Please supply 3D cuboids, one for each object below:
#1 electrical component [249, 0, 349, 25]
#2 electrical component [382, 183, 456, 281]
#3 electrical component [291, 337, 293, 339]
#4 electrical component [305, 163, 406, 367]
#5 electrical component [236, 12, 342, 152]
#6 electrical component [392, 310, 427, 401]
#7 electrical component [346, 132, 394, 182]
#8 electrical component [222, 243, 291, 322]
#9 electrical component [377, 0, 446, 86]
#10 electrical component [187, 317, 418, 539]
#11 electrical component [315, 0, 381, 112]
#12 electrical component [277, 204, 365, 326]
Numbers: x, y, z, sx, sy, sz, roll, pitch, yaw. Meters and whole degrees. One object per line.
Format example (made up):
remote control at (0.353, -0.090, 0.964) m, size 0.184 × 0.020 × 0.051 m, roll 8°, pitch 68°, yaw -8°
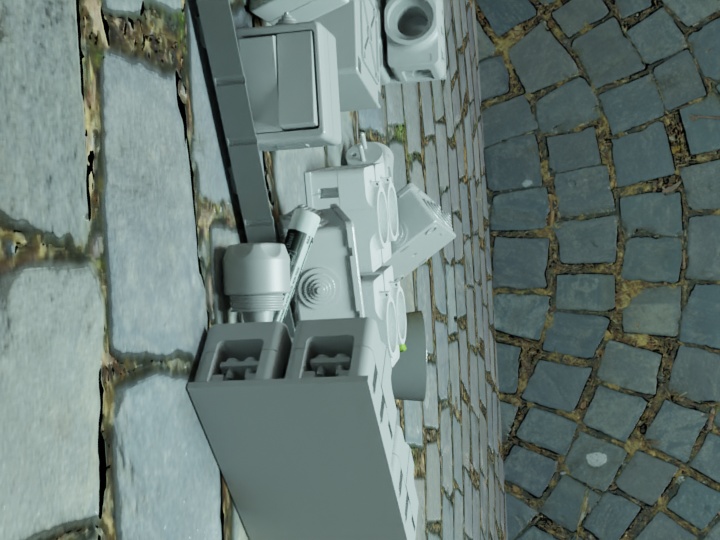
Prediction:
electrical component at (-0.056, -0.215, 0.766) m, size 0.077 × 0.066 × 0.047 m, roll 23°, pitch 61°, yaw -45°
electrical component at (0.041, -0.032, 1.065) m, size 0.048 × 0.100 × 0.100 m, roll 55°, pitch 10°, yaw 18°
electrical component at (-0.037, 0.084, 0.756) m, size 0.079 × 0.077 × 0.044 m, roll -57°, pitch -142°, yaw 32°
electrical component at (0.000, 0.000, 0.970) m, size 0.105 × 0.060 × 0.186 m, roll -38°, pitch 124°, yaw -76°
electrical component at (-0.051, -0.134, 0.753) m, size 0.061 × 0.062 × 0.096 m, roll -4°, pitch 91°, yaw -79°
electrical component at (0.049, 0.094, 1.174) m, size 0.099 × 0.064 × 0.099 m, roll -3°, pitch 90°, yaw -79°
electrical component at (0.007, -0.101, 1.077) m, size 0.079 × 0.043 × 0.077 m, roll 77°, pitch 15°, yaw -46°
electrical component at (-0.066, 0.014, 0.685) m, size 0.043 × 0.043 × 0.062 m, roll 3°, pitch 85°, yaw -79°
electrical component at (0.026, -0.283, 1.067) m, size 0.060 × 0.105 × 0.186 m, roll 32°, pitch 55°, yaw -76°
electrical component at (-0.028, 0.113, 0.684) m, size 0.060 × 0.105 × 0.186 m, roll -81°, pitch 163°, yaw -47°
electrical component at (-0.018, -0.205, 0.951) m, size 0.109 × 0.056 × 0.108 m, roll 37°, pitch 50°, yaw -75°
electrical component at (-0.030, 0.003, 0.794) m, size 0.099 × 0.048 × 0.099 m, roll -126°, pitch -151°, yaw -75°
